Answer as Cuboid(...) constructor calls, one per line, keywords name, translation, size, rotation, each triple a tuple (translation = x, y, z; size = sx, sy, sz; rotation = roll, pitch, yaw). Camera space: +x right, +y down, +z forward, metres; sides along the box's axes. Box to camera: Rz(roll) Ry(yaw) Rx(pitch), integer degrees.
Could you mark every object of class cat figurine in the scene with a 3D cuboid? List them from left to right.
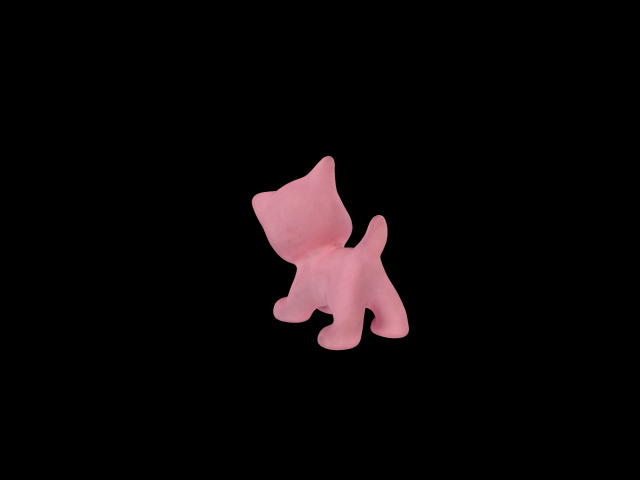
Cuboid(name="cat figurine", translation=(0.004, 0.001, 0.400), size=(0.067, 0.118, 0.127), rotation=(-8, 14, -34))
